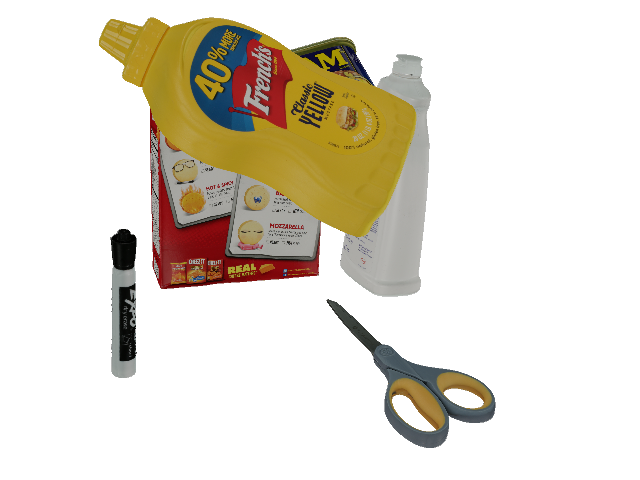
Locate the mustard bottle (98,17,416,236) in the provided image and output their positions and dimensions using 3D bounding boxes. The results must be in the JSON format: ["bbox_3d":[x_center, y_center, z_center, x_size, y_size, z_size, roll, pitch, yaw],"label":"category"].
[{"bbox_3d":[-0.041,-0.081,0.637,0.191,0.096,0.058,25,-36,-6],"label":"mustard bottle"}]

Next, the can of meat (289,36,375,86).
[{"bbox_3d":[-0.004,-0.103,0.835,0.102,0.084,0.057,-18,-35,-12],"label":"can of meat"}]

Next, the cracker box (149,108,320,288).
[{"bbox_3d":[-0.082,-0.067,1.042,0.164,0.214,0.072,-4,22,-17],"label":"cracker box"}]

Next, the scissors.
[{"bbox_3d":[0.074,0.099,0.874,0.096,0.016,0.202,-4,30,-13],"label":"scissors"}]

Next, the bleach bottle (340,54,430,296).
[{"bbox_3d":[0.080,-0.073,1.155,0.068,0.251,0.103,-4,23,-30],"label":"bleach bottle"}]

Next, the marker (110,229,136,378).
[{"bbox_3d":[-0.148,0.048,0.803,0.020,0.121,0.020,4,25,-2],"label":"marker"}]
